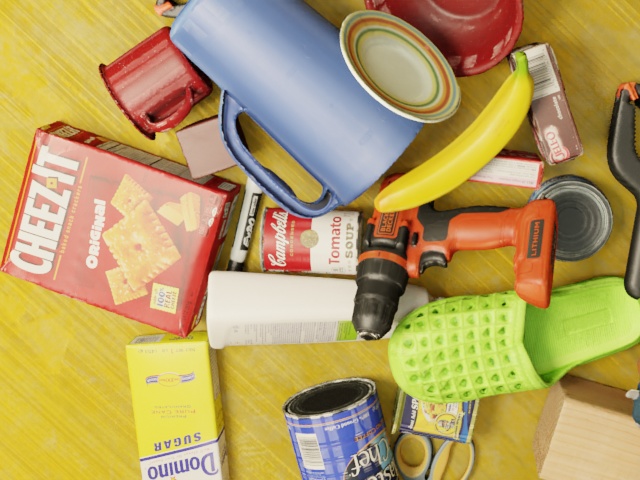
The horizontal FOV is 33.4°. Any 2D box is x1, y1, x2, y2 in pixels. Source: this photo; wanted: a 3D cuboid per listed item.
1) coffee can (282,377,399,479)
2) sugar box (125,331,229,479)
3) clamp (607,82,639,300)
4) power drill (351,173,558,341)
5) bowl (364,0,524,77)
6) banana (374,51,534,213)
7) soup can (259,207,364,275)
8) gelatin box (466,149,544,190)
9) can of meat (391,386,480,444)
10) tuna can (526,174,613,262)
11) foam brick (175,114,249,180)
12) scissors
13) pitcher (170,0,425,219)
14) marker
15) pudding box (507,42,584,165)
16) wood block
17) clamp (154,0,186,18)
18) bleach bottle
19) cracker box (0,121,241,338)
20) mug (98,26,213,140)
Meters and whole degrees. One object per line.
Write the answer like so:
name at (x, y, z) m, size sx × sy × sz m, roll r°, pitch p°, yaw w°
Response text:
coffee can at (0.026, 0.229, 1.125) m, size 0.103 × 0.102 × 0.140 m, roll -13°, pitch 100°, yaw 10°
sugar box at (-0.155, 0.190, 1.169) m, size 0.093 × 0.048 × 0.176 m, roll -4°, pitch 101°, yaw 8°
clamp at (0.336, -0.054, 1.054) m, size 0.164 × 0.036 × 0.210 m, roll -32°, pitch 95°, yaw 3°
power drill at (0.129, 0.020, 1.029) m, size 0.188 × 0.057 × 0.184 m, roll 5°, pitch 61°, yaw 17°
bowl at (0.124, -0.238, 1.014) m, size 0.162 × 0.055 × 0.162 m, roll 19°, pitch 137°, yaw 18°
banana at (0.134, -0.090, 0.989) m, size 0.069 × 0.037 × 0.198 m, roll 28°, pitch 113°, yaw -35°
soup can at (-0.007, 0.001, 1.098) m, size 0.102 × 0.068 × 0.068 m, roll 2°, pitch 102°, yaw 6°
gelatin box at (0.174, -0.074, 1.055) m, size 0.089 × 0.073 × 0.030 m, roll 7°, pitch 102°, yaw 6°
can of meat at (0.124, 0.159, 1.122) m, size 0.084 × 0.057 × 0.102 m, roll 10°, pitch 104°, yaw 3°
tuna can at (0.251, -0.021, 1.077) m, size 0.086 × 0.033 × 0.086 m, roll 2°, pitch 102°, yaw 7°
foam brick at (-0.108, -0.098, 1.084) m, size 0.051 × 0.078 × 0.053 m, roll -17°, pitch 100°, yaw 9°
scissors at (0.100, 0.290, 1.174) m, size 0.096 × 0.016 × 0.202 m, roll 28°, pitch 104°, yaw 2°
pitcher at (-0.028, -0.147, 1.018) m, size 0.242 × 0.149 × 0.145 m, roll 40°, pitch 131°, yaw -8°
marker at (-0.080, -0.009, 1.129) m, size 0.020 × 0.020 × 0.121 m, roll 16°, pitch 104°, yaw 3°
pudding box at (0.216, -0.133, 1.029) m, size 0.039 × 0.090 × 0.113 m, roll -17°, pitch 99°, yaw 8°
wood block at (0.332, 0.215, 1.090) m, size 0.206 × 0.090 × 0.090 m, roll 16°, pitch 103°, yaw 4°
clamp at (-0.084, -0.264, 1.065) m, size 0.172 × 0.039 × 0.120 m, roll -36°, pitch 91°, yaw 18°
bleach bottle at (0.011, 0.075, 1.106) m, size 0.250 × 0.102 × 0.068 m, roll 2°, pitch 67°, yaw -2°
cracker box at (-0.209, -0.012, 1.118) m, size 0.214 × 0.072 × 0.164 m, roll 19°, pitch 103°, yaw 3°
mug at (-0.158, -0.153, 1.063) m, size 0.081 × 0.117 × 0.093 m, roll -33°, pitch 135°, yaw 7°
